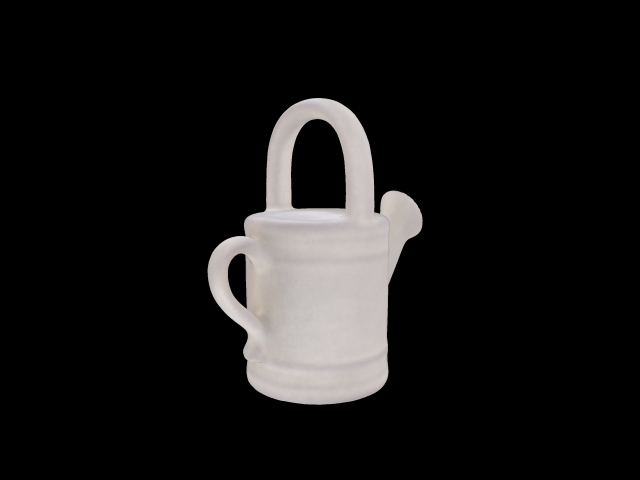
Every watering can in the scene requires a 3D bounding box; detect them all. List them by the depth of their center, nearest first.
[{"bbox_3d":[0.002,0.001,0.402,0.100,0.194,0.173,4,9,27],"label":"watering can"}]
